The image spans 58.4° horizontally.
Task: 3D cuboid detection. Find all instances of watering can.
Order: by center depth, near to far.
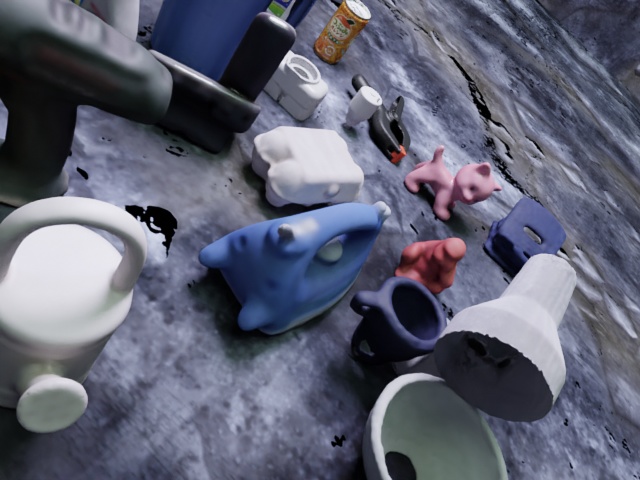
[{"bbox_3d":[-0.182,0.043,0.398,0.101,0.193,0.172,-12,65,-45],"label":"watering can"}]

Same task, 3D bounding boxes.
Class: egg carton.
[{"bbox_3d":[-0.014,-0.092,0.749,0.151,0.069,0.107,-7,61,-43],"label":"egg carton"}]

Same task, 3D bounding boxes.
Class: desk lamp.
[{"bbox_3d":[0.178,0.111,0.623,0.118,0.213,0.204,44,40,1],"label":"desk lamp"}]

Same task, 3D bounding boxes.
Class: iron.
[{"bbox_3d":[0.006,0.002,0.630,0.259,0.141,0.118,-20,70,-47],"label":"iron"}]

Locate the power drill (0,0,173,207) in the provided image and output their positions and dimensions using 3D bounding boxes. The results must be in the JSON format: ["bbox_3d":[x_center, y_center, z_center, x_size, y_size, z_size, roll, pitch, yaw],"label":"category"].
[{"bbox_3d":[-0.251,-0.120,0.470,0.230,0.208,0.075,10,50,-34],"label":"power drill"}]

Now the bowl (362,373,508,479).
[{"bbox_3d":[0.102,0.224,0.571,0.168,0.074,0.167,22,45,-24],"label":"bowl"}]

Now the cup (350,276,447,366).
[{"bbox_3d":[0.069,0.097,0.637,0.118,0.094,0.091,20,45,-26],"label":"cup"}]

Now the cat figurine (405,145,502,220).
[{"bbox_3d":[0.220,-0.097,0.910,0.128,0.117,0.067,41,40,-3],"label":"cat figurine"}]

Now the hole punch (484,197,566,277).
[{"bbox_3d":[0.343,0.001,0.949,0.109,0.091,0.101,41,40,-3],"label":"hole punch"}]

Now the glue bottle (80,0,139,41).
[{"bbox_3d":[-0.228,-0.260,0.635,0.078,0.172,0.037,50,40,7],"label":"glue bottle"}]

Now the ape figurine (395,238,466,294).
[{"bbox_3d":[0.157,0.028,0.771,0.076,0.092,0.077,-22,72,-47],"label":"ape figurine"}]

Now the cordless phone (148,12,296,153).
[{"bbox_3d":[-0.121,-0.208,0.670,0.148,0.184,0.094,22,45,-24],"label":"cordless phone"}]
